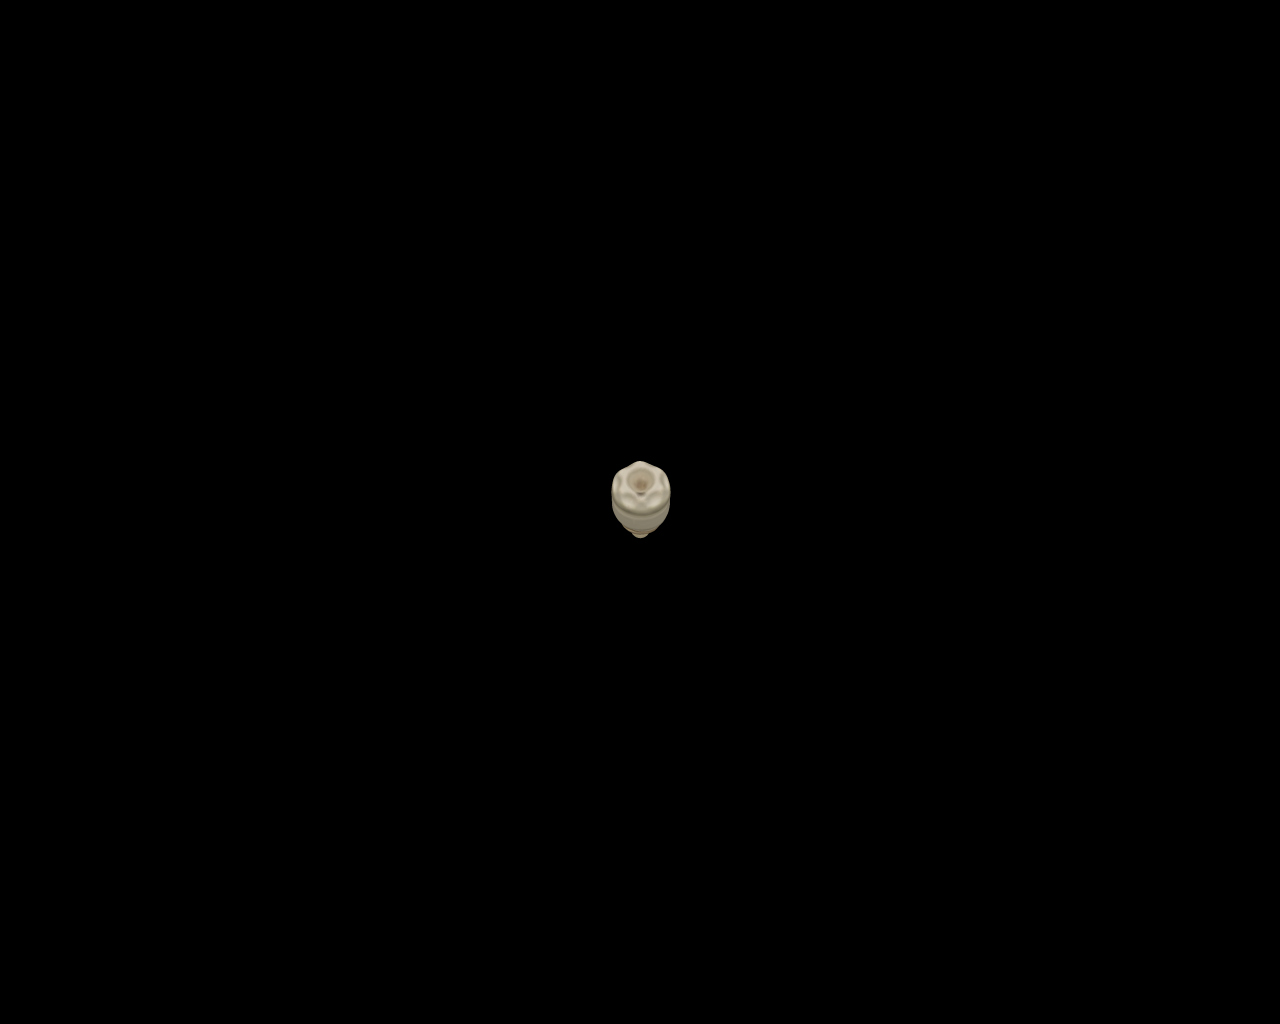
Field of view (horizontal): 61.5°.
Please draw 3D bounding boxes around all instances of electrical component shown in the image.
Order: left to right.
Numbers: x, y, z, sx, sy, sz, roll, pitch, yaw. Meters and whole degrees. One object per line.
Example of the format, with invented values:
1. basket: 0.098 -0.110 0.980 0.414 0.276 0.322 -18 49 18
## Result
1. electrical component: 0.001 -0.003 0.650 0.035 0.035 0.061 0 -33 0
